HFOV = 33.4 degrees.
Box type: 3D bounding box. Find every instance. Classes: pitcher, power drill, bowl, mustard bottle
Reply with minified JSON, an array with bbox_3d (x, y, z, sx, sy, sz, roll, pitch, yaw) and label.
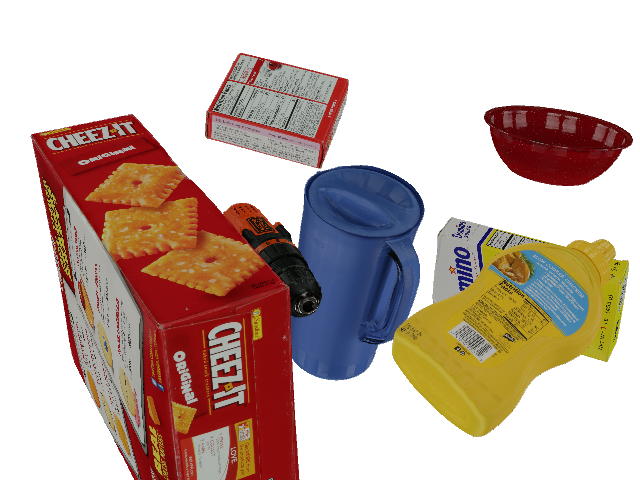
[{"bbox_3d":[0.035,0.050,1.221,0.145,0.243,0.149,14,38,4],"label":"pitcher"},{"bbox_3d":[-0.108,0.026,0.960,0.187,0.057,0.185,-6,25,-23],"label":"power drill"},{"bbox_3d":[0.255,-0.101,1.172,0.162,0.055,0.162,6,22,-3],"label":"bowl"},{"bbox_3d":[0.151,0.055,0.791,0.191,0.096,0.058,-34,-29,-24],"label":"mustard bottle"}]

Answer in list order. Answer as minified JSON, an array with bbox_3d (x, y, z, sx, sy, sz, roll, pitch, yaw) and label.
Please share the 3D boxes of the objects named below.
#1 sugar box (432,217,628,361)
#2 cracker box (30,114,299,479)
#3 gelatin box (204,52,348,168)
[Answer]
[{"bbox_3d":[0.195,0.045,1.009,0.176,0.093,0.048,13,34,21],"label":"sugar box"},{"bbox_3d":[-0.086,0.047,0.580,0.072,0.164,0.214,-16,34,-22],"label":"cracker box"},{"bbox_3d":[-0.031,-0.095,0.777,0.089,0.073,0.030,15,-42,6],"label":"gelatin box"}]
